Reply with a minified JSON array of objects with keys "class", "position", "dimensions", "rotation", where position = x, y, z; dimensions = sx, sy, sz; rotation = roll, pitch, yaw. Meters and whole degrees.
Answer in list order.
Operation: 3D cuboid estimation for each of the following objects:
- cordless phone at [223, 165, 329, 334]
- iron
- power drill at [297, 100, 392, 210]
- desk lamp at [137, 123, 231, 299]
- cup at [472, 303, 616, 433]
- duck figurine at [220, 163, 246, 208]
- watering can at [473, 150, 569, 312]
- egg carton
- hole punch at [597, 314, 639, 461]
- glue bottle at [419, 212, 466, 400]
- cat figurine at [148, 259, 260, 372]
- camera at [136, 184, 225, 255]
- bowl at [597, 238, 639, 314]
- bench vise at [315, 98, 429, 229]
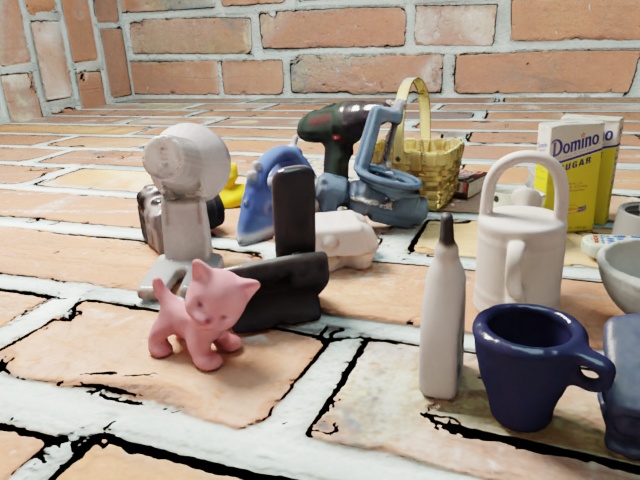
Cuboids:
[{"class":"cordless phone","position":[-0.064,0.006,0.677],"dimensions":[0.148,0.185,0.094],"rotation":[-11,22,-21]},{"class":"iron","position":[-0.084,-0.098,1.024],"dimensions":[0.118,0.141,0.259],"rotation":[5,22,20]},{"class":"power drill","position":[0.048,-0.160,1.077],"dimensions":[0.076,0.208,0.228],"rotation":[-20,27,-39]},{"class":"desk lamp","position":[-0.191,-0.052,0.808],"dimensions":[0.118,0.214,0.203],"rotation":[-3,20,0]},{"class":"cup","position":[0.183,0.116,0.477],"dimensions":[0.092,0.095,0.117],"rotation":[-18,25,-36]},{"class":"duck figurine","position":[-0.181,-0.115,1.162],"dimensions":[0.105,0.086,0.077],"rotation":[-10,22,-19]},{"class":"watering can","position":[0.234,-0.011,0.672],"dimensions":[0.101,0.194,0.173],"rotation":[-2,20,1]},{"class":"egg carton","position":[0.008,0.003,0.842],"dimensions":[0.150,0.069,0.107],"rotation":[-5,20,-6]},{"class":"hole punch","position":[0.285,0.120,0.460],"dimensions":[0.108,0.091,0.101],"rotation":[5,22,19]},{"class":"glue bottle","position":[0.116,0.057,0.533],"dimensions":[0.037,0.173,0.078],"rotation":[5,22,20]},{"class":"cat figurine","position":[-0.127,0.069,0.609],"dimensions":[0.127,0.118,0.067],"rotation":[7,23,25]},{"class":"camera","position":[-0.228,-0.048,0.963],"dimensions":[0.137,0.101,0.142],"rotation":[-13,23,-27]},{"class":"bowl","position":[0.394,0.058,0.637],"dimensions":[0.167,0.075,0.167],"rotation":[-2,20,1]},{"class":"bench vise","position":[0.079,-0.118,0.943],"dimensions":[0.208,0.220,0.121],"rotation":[-10,21,-18]}]
